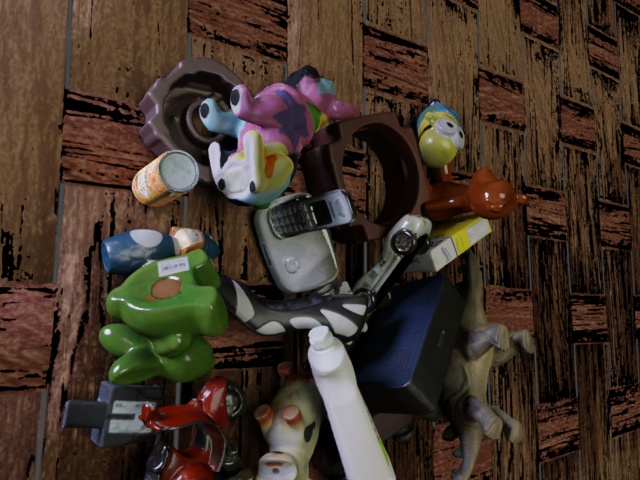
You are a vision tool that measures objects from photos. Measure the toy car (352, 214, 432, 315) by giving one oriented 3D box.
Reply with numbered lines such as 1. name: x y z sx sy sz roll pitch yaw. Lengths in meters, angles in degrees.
1. toy car: 0.112 0.045 0.874 0.073 0.056 0.201 0 128 -57

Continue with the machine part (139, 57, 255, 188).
1. machine part: -0.162 -0.161 0.751 0.179 0.056 0.179 6 80 -36

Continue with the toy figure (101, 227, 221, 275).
1. toy figure: -0.200 0.013 0.699 0.154 0.058 0.064 -8 70 -35

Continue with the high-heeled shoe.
1. high-heeled shoe: -0.046 0.076 0.763 0.248 0.086 0.145 42 78 -15

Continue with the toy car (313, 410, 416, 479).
1. toy car: 0.074 0.312 0.874 0.202 0.053 0.089 -22 92 -32

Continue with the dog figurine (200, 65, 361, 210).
1. dog figurine: -0.039 -0.145 0.742 0.219 0.108 0.191 -12 90 -41

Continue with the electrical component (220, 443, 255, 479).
1. electrical component: -0.119 0.319 0.710 0.045 0.102 0.078 -27 75 -36

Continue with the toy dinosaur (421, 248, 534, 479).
1. toy dinosaur: 0.252 0.191 0.926 0.105 0.199 0.471 35 58 -29

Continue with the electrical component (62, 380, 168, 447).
1. electrical component: -0.250 0.211 0.650 0.119 0.048 0.074 10 79 -35

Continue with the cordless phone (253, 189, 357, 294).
1. cordless phone: -0.002 -0.001 0.772 0.089 0.184 0.146 -25 100 -40

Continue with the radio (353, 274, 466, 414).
1. radio: 0.141 0.166 0.867 0.073 0.131 0.229 51 45 -21

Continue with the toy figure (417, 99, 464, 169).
1. toy figure: 0.217 -0.195 0.987 0.082 0.089 0.180 16 31 -5

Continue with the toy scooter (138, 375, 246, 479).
1. toy scooter: -0.167 0.249 0.639 0.135 0.075 0.184 28 74 -46

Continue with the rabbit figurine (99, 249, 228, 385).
1. rabbit figurine: -0.183 0.122 0.660 0.159 0.121 0.170 -19 131 -19

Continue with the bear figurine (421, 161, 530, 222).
1. bear figurine: 0.261 -0.094 0.967 0.120 0.196 0.131 -17 94 -33

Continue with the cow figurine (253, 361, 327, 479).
1. cow figurine: -0.039 0.274 0.745 0.195 0.086 0.127 -62 138 -59

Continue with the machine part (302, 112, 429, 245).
1. machine part: 0.079 -0.104 0.903 0.201 0.087 0.200 -19 97 -38
